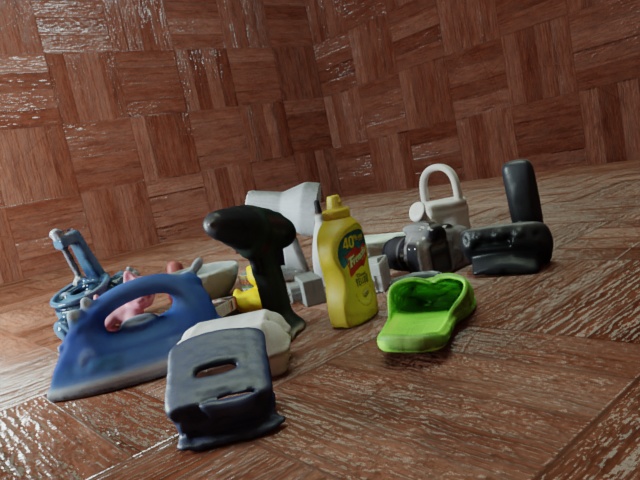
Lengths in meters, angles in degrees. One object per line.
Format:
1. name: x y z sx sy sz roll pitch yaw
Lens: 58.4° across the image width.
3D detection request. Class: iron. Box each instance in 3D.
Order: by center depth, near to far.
1. iron: -0.262 0.120 0.809 0.259 0.141 0.118 -15 8 -25

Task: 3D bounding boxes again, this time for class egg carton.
1. egg carton: -0.109 0.138 0.721 0.150 0.069 0.107 -12 7 -1

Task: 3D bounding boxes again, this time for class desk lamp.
1. desk lamp: -0.079 -0.018 1.296 0.203 0.213 0.118 -10 8 7

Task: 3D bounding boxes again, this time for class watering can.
1. watering can: 0.254 -0.061 1.190 0.100 0.194 0.173 -8 8 26

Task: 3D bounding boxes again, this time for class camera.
1. camera: 0.194 0.012 1.090 0.143 0.101 0.136 -17 9 -35

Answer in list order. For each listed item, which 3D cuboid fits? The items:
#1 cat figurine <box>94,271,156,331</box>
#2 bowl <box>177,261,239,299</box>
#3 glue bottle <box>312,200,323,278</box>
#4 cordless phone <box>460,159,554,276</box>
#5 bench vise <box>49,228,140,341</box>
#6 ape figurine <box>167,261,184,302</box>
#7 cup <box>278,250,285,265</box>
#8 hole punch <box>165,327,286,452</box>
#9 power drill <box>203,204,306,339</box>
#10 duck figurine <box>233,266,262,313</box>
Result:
1. cat figurine: -0.365 0.116 1.091 0.128 0.118 0.067 -12 8 -8
2. bowl: -0.248 0.098 1.216 0.167 0.075 0.167 -11 7 2
3. glue bottle: 0.011 0.004 1.151 0.037 0.173 0.078 -6 9 37
4. cordless phone: 0.308 -0.038 0.970 0.147 0.185 0.094 -8 8 26
5. bench vise: -0.465 0.075 1.156 0.121 0.220 0.208 -10 8 12
6. ape figurine: -0.323 0.092 1.307 0.077 0.092 0.076 -7 9 30
7. cup: -0.128 0.030 1.473 0.092 0.095 0.117 -15 8 -24
8. hole punch: -0.097 0.144 0.572 0.108 0.091 0.101 -12 8 -5
9. power drill: -0.087 0.046 0.845 0.075 0.208 0.230 -9 8 18
10. duck figurine: -0.115 0.085 1.070 0.104 0.086 0.077 -11 7 0
